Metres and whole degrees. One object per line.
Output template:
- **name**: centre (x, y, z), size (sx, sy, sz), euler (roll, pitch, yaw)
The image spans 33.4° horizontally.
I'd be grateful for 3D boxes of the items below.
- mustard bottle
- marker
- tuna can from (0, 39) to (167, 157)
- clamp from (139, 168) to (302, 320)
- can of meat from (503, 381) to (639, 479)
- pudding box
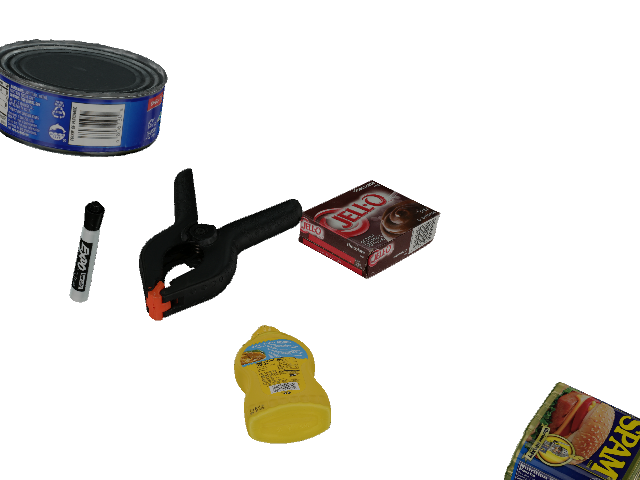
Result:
- **mustard bottle**: centre (-0.052, 0.159, 1.261), size (0.096, 0.058, 0.192), euler (-8, 30, -9)
- **marker**: centre (-0.230, 0.011, 1.054), size (0.020, 0.121, 0.020), euler (13, 36, -10)
- **tuna can**: centre (-0.122, -0.072, 0.536), size (0.086, 0.034, 0.086), euler (9, 24, -4)
- **clamp**: centre (-0.106, -0.002, 0.896), size (0.120, 0.039, 0.171), euler (19, 41, 26)
- **can of meat**: centre (0.195, 0.161, 0.793), size (0.084, 0.057, 0.101), euler (24, 41, 24)
- **pudding box**: centre (0.048, -0.013, 1.047), size (0.090, 0.039, 0.113), euler (29, 36, 32)
